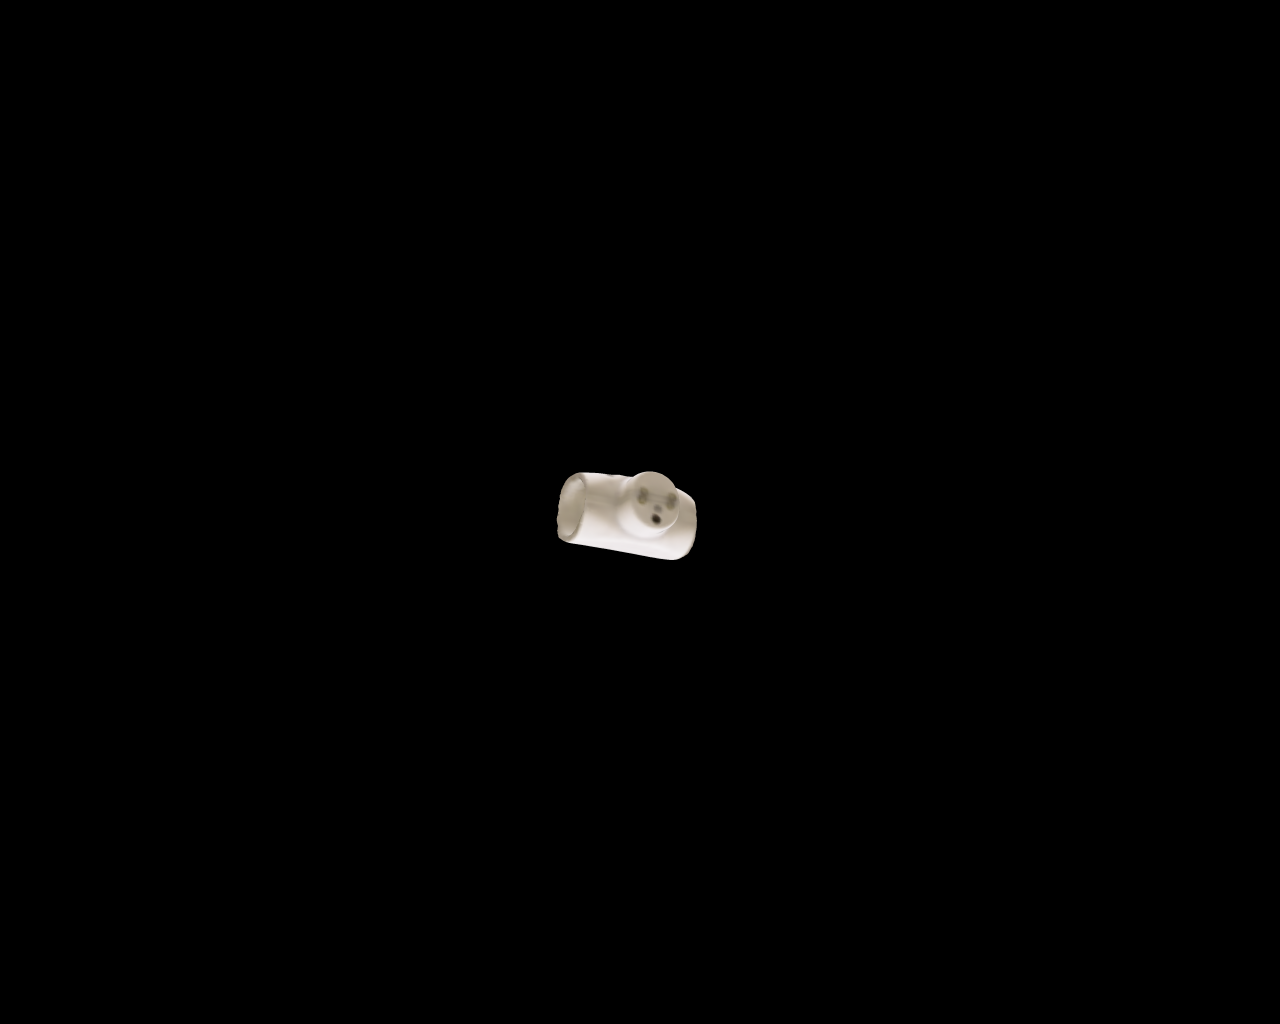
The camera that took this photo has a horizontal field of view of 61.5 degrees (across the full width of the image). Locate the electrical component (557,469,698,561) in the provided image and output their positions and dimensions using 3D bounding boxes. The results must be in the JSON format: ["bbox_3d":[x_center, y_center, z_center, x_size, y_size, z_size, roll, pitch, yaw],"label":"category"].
[{"bbox_3d":[0.001,-0.003,0.650,0.077,0.044,0.079,11,-23,-27],"label":"electrical component"}]
